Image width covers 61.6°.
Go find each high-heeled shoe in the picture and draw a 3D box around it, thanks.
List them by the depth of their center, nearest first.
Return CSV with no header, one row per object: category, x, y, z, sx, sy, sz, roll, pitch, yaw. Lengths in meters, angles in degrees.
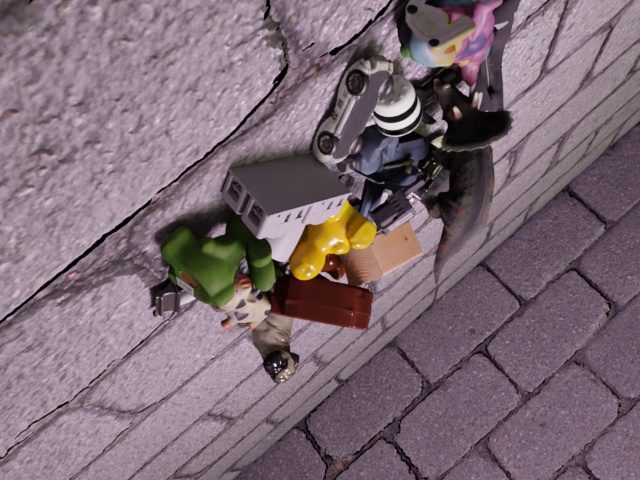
high-heeled shoe,0.339,-0.323,1.014,0.086,0.145,0.248,-25,155,-38

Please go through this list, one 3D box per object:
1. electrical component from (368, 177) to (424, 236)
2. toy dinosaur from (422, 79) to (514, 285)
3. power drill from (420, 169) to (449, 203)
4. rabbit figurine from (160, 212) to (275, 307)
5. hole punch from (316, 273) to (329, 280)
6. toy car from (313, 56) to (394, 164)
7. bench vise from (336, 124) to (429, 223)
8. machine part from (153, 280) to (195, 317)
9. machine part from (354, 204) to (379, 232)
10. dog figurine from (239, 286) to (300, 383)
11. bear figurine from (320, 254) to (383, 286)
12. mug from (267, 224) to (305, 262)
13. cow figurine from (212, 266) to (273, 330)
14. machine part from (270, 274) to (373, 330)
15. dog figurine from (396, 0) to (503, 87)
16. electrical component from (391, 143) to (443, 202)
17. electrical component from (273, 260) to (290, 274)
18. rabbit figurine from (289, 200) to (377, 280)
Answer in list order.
electrical component,0.152,-0.062,1.000,0.119,0.048,0.074,-33,165,5
toy dinosaur,0.270,-0.091,1.002,0.192,0.131,0.404,-73,163,-80
power drill,0.370,-0.172,1.441,0.232,0.086,0.207,-46,162,13
rabbit figurine,-0.143,0.013,0.857,0.170,0.159,0.121,-48,153,-29
hole punch,-0.005,0.115,1.282,0.092,0.116,0.142,-33,159,11
toy car,0.052,-0.207,0.869,0.073,0.056,0.201,-13,143,-41
bench vise,0.113,-0.114,1.049,0.223,0.129,0.240,-31,146,-43
machine part,-0.233,0.088,0.961,0.139,0.039,0.084,-25,148,-33
machine part,0.102,-0.046,1.220,0.243,0.079,0.079,-21,150,-43
dog figurine,-0.085,0.211,1.235,0.172,0.191,0.121,-43,158,-3
bear figurine,0.059,0.058,1.280,0.120,0.132,0.196,-27,175,31
mug,-0.075,-0.027,0.969,0.107,0.081,0.109,-58,155,7
cow figurine,-0.153,0.120,1.095,0.127,0.085,0.194,-41,157,12
machine part,0.007,0.127,1.112,0.201,0.202,0.087,60,38,-82
dog figurine,0.211,-0.316,0.869,0.191,0.108,0.219,-42,161,-3
electrical component,0.207,-0.148,1.159,0.134,0.058,0.115,-55,-165,17
electrical component,-0.089,0.040,1.104,0.078,0.045,0.102,-37,158,-17
rabbit figurine,-0.002,-0.003,1.032,0.173,0.121,0.162,-54,-159,-6
